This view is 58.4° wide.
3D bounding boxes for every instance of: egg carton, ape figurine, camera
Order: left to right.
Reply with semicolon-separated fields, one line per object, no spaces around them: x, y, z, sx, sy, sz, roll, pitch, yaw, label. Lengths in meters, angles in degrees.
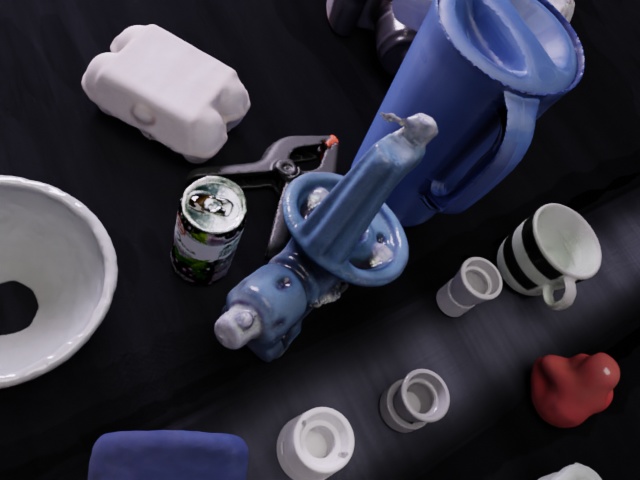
-0.150;-0.145;0.568;0.150;0.069;0.107;29;57;-3;egg carton
0.090;-0.283;0.713;0.143;0.100;0.137;8;60;-16;camera
0.247;0.135;0.543;0.078;0.092;0.076;42;57;6;ape figurine

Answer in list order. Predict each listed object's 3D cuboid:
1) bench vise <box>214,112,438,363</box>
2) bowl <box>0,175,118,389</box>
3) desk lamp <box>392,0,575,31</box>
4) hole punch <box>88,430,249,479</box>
0.015;0.008;0.454;0.121;0.219;0.207;29;57;-2;bench vise
-0.241;0.039;0.431;0.168;0.074;0.167;9;60;-15;bowl
0.162;-0.218;0.635;0.203;0.213;0.118;44;57;7;desk lamp
-0.104;0.185;0.390;0.109;0.091;0.101;7;60;-16;hole punch
